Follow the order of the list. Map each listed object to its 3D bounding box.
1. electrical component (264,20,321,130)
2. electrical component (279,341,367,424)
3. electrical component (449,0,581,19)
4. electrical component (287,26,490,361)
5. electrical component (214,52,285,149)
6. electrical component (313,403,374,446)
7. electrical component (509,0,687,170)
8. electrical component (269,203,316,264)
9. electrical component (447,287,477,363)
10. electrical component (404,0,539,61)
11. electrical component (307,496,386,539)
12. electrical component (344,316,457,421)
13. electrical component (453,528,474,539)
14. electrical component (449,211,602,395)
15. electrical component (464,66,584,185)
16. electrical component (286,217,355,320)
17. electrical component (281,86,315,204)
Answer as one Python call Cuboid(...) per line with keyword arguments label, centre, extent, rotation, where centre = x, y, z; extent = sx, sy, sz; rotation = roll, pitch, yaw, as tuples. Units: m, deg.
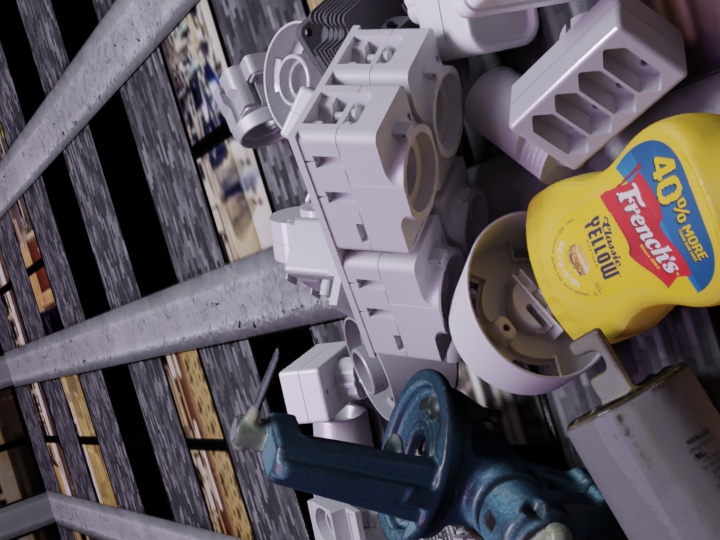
Cuboid(label="electrical component", centre=(-0.028, -0.147, 0.839), extent=(0.099, 0.064, 0.099), rotation=(13, 108, 47))
Cuboid(label="electrical component", centre=(-0.015, 0.094, 0.923), extent=(0.076, 0.083, 0.047), rotation=(-8, 100, 23))
Cuboid(label="electrical component", centre=(0.084, -0.191, 0.542), extent=(0.056, 0.109, 0.108), rotation=(-32, 77, 58))
Cuboid(label="electrical component", centre=(0.028, -0.043, 0.665), extent=(0.060, 0.105, 0.186), rotation=(5, 138, 24))
Cuboid(label="electrical component", centre=(-0.089, -0.142, 0.933), extent=(0.057, 0.058, 0.078), rotation=(68, 151, 15))
Cuboid(label="electrical component", centre=(-0.015, 0.150, 0.966), extent=(0.055, 0.055, 0.047), rotation=(15, 114, 58))
Cuboid(label="electrical component", centre=(0.124, -0.111, 0.570), extent=(0.083, 0.047, 0.075), rotation=(-43, 26, 41))
Cuboid(label="electrical component", centre=(-0.030, -0.037, 0.889), extent=(0.138, 0.052, 0.073), rotation=(24, 125, 55))
Cuboid(label="electrical component", centre=(0.067, 0.038, 0.773), extent=(0.040, 0.040, 0.046), rotation=(46, 148, 40))
Cuboid(label="electrical component", centre=(0.063, -0.176, 0.644), extent=(0.059, 0.054, 0.095), rotation=(7, 111, 59))
Cuboid(label="electrical component", centre=(0.000, 0.262, 0.989), extent=(0.079, 0.063, 0.121), rotation=(8, 112, 59))
Cuboid(label="electrical component", centre=(0.030, 0.068, 0.854), extent=(0.099, 0.064, 0.099), rotation=(58, 162, 31))
Cuboid(label="electrical component", centre=(0.106, 0.214, 0.781), extent=(0.078, 0.058, 0.057), rotation=(-25, 80, 62))
Cuboid(label="electrical component", centre=(0.102, 0.022, 0.640), extent=(0.099, 0.099, 0.064), rotation=(62, 156, 19))
Cuboid(label="electrical component", centre=(0.103, -0.083, 0.635), extent=(0.081, 0.043, 0.043), rotation=(46, 142, 40))
Cuboid(label="electrical component", centre=(0.000, 0.000, 0.765), extent=(0.063, 0.121, 0.078), rotation=(5, 77, 24))
Cuboid(label="electrical component", centre=(-0.014, -0.077, 0.756), extent=(0.083, 0.047, 0.075), rotation=(28, 102, 12))
